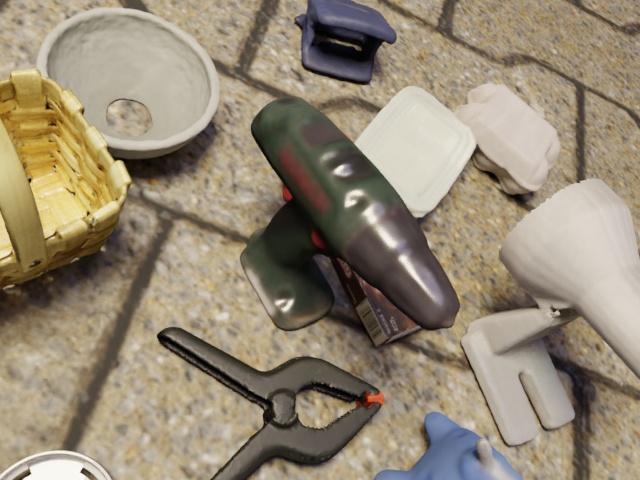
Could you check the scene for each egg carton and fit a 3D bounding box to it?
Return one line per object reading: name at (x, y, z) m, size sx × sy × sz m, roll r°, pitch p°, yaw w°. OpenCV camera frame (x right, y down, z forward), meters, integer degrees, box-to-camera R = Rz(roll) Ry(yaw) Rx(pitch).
egg carton at (0.241, -0.133, 0.750) m, size 0.150 × 0.069 × 0.107 m, roll 40°, pitch 57°, yaw -1°

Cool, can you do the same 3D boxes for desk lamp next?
desk lamp at (0.240, 0.074, 0.561) m, size 0.118 × 0.213 × 0.203 m, roll -12°, pitch 70°, yaw -27°

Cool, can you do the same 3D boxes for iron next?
iron at (0.173, 0.266, 0.479) m, size 0.258 × 0.141 × 0.119 m, roll 48°, pitch 57°, yaw 5°

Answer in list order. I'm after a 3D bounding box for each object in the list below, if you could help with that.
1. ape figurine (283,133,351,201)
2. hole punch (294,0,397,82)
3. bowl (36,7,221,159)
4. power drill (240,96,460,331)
ape figurine at (0.004, -0.082, 0.610) m, size 0.078 × 0.092 × 0.076 m, roll 32°, pitch 57°, yaw -5°
hole punch at (0.031, -0.268, 0.715) m, size 0.109 × 0.091 × 0.101 m, roll 7°, pitch 63°, yaw -20°
bowl at (-0.187, -0.142, 0.568) m, size 0.168 × 0.074 × 0.167 m, roll 10°, pitch 62°, yaw -19°
power drill at (0.005, 0.002, 0.499) m, size 0.076 × 0.208 × 0.229 m, roll -25°, pitch 77°, yaw -31°
